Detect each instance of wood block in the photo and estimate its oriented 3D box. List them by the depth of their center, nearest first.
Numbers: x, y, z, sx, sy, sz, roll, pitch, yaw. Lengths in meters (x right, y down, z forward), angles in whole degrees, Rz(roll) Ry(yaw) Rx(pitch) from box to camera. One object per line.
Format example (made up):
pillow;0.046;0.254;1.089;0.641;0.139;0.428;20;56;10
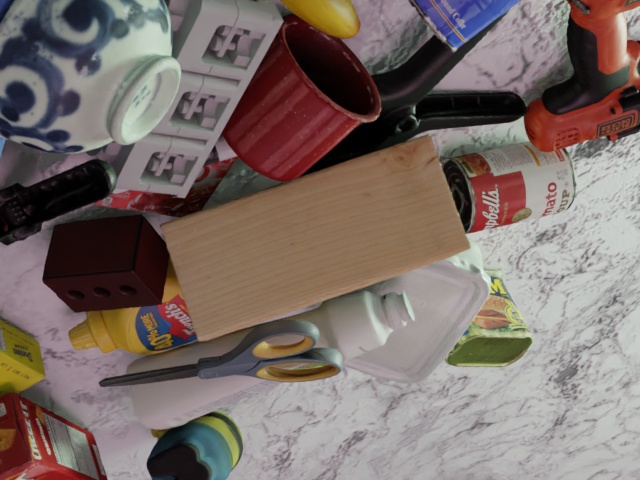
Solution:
wood block;-0.005;0.001;0.803;0.206;0.091;0.090;-19;176;-4

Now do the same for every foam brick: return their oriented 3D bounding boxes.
foam brick;-0.161;0.018;0.808;0.078;0.051;0.053;-6;147;18

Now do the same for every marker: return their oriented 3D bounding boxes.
marker;-0.116;-0.050;0.745;0.121;0.020;0.020;-19;144;-6

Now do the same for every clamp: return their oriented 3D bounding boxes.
clamp;-0.191;-0.021;0.696;0.120;0.172;0.039;-19;100;-11
clamp;0.065;-0.099;0.822;0.210;0.036;0.164;-27;151;10

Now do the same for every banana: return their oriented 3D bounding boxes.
banana;-0.005;-0.166;0.652;0.037;0.069;0.198;-64;178;-6

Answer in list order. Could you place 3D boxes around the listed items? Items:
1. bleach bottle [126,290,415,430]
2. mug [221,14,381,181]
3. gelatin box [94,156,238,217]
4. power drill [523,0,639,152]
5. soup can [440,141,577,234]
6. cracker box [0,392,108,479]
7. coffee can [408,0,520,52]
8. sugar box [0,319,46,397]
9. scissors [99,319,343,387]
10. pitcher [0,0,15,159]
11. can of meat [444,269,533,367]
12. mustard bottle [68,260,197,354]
bleach bottle;-0.038;0.098;0.935;0.251;0.068;0.102;-20;170;12
mug;-0.027;-0.101;0.734;0.117;0.093;0.082;39;121;-19
gelatin box;-0.115;-0.053;0.783;0.089;0.030;0.073;9;133;-37
power drill;0.252;-0.156;0.837;0.184;0.057;0.187;-20;144;-5
soup can;0.159;-0.046;0.916;0.102;0.068;0.068;-12;143;-18
cracker box;-0.298;0.217;0.948;0.164;0.072;0.213;-24;160;-2
coffee can;0.110;-0.200;0.661;0.140;0.103;0.102;-36;143;16
sugar box;-0.326;0.124;0.878;0.176;0.048;0.093;-32;144;9
scissors;-0.082;0.093;0.849;0.201;0.016;0.096;-1;146;-1
pitcher;-0.197;-0.136;0.562;0.145;0.149;0.243;22;125;-14
can of meat;0.152;0.078;1.056;0.101;0.084;0.058;4;136;-33
mustard bottle;-0.117;0.048;0.889;0.191;0.058;0.096;-21;144;-3
